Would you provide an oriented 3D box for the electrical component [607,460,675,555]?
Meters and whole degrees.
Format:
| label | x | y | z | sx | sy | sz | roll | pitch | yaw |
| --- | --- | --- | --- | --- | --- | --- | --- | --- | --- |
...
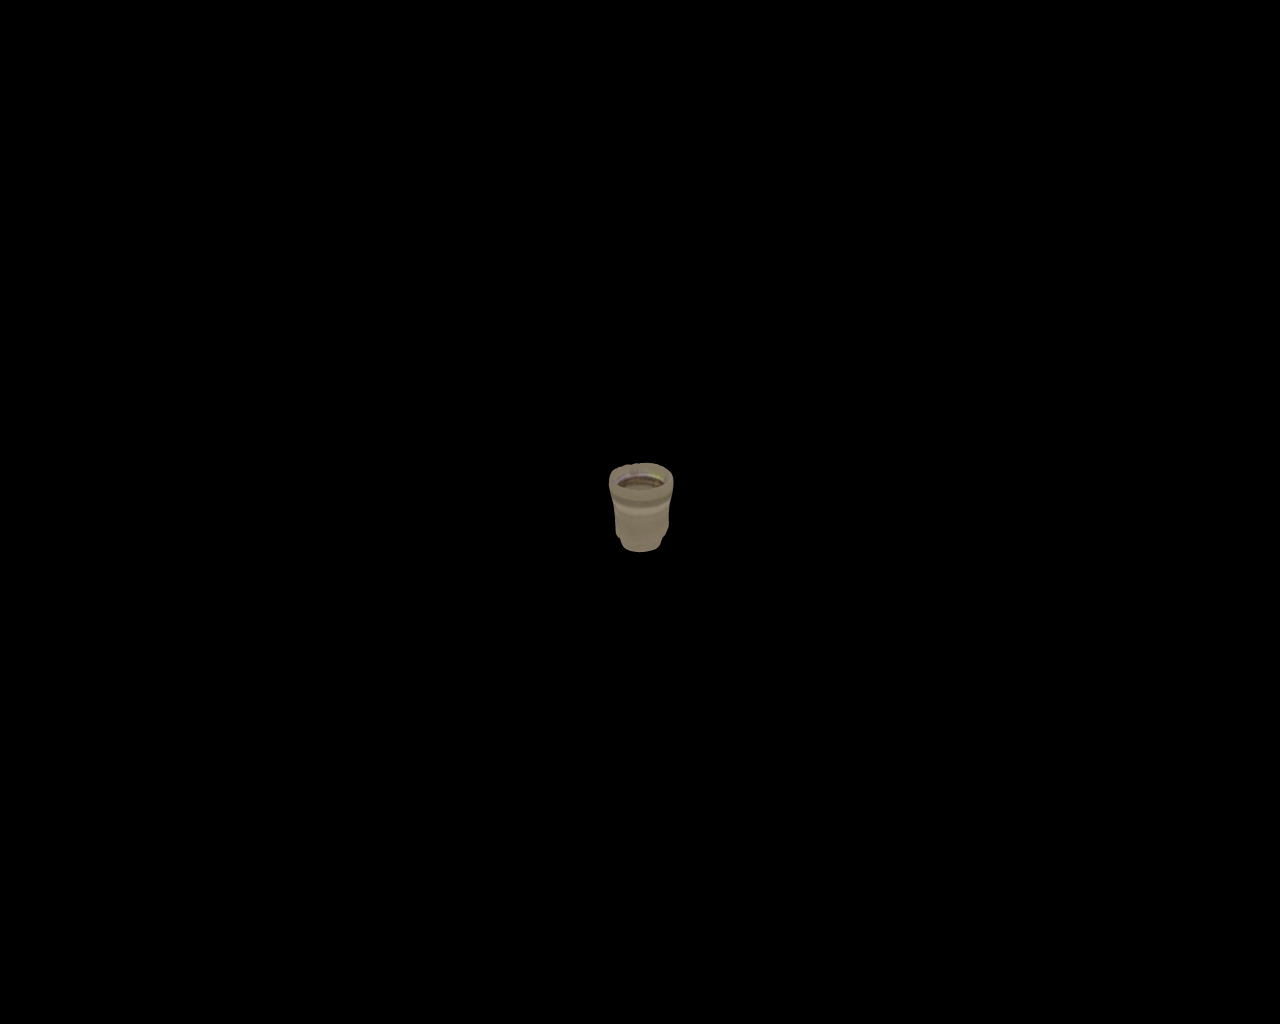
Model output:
| label | x | y | z | sx | sy | sz | roll | pitch | yaw |
| --- | --- | --- | --- | --- | --- | --- | --- | --- | --- |
| electrical component | 0.001 | -0.003 | 0.650 | 0.040 | 0.046 | 0.040 | 0 | 29 | 0 |
